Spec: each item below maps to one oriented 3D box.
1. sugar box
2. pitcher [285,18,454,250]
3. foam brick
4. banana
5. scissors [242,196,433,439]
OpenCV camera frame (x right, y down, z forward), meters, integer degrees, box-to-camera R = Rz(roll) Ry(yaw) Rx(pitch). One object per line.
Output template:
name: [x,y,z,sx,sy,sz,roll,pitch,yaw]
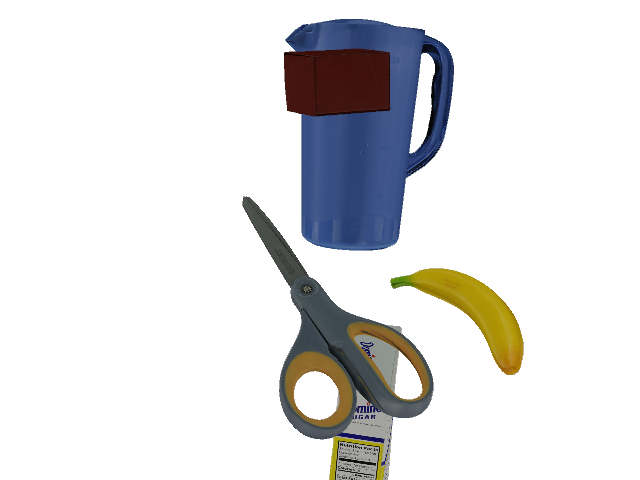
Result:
sugar box: [0.031,0.160,0.819,0.048,0.176,0.093,5,26,7]
pitcher: [0.049,-0.116,1.159,0.149,0.243,0.144,8,11,26]
foam brick: [0.015,-0.136,0.913,0.078,0.051,0.053,-8,17,-29]
banana: [0.158,0.075,1.120,0.069,0.037,0.198,-38,40,-14]
scissors: [-0.018,0.047,0.650,0.096,0.016,0.202,-33,54,-27]
